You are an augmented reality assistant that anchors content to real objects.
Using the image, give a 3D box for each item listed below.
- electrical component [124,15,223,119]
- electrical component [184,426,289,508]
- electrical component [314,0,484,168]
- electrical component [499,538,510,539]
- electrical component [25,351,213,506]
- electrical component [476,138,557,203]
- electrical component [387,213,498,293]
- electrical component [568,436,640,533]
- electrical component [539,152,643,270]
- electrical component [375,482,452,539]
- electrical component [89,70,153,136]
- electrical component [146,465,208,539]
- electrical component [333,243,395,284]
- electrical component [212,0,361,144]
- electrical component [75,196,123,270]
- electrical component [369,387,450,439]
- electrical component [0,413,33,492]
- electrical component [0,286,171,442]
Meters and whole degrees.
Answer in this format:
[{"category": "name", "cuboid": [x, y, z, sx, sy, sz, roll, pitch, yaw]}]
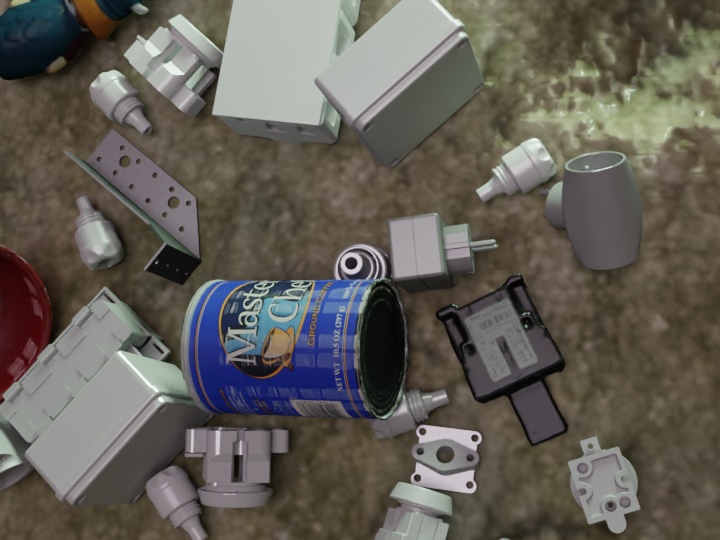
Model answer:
[{"category": "electrical component", "cuboid": [-0.148, -0.173, 0.891, 0.078, 0.058, 0.057, 44, 94, 16]}, {"category": "electrical component", "cuboid": [-0.095, 0.150, 0.822, 0.078, 0.058, 0.057, 2, 85, -12]}, {"category": "electrical component", "cuboid": [0.033, -0.143, 0.819, 0.109, 0.109, 0.056, -41, 72, 3]}, {"category": "electrical component", "cuboid": [0.086, 0.265, 0.765, 0.109, 0.056, 0.108, -32, 76, 5]}, {"category": "electrical component", "cuboid": [-0.180, 0.123, 0.821, 0.056, 0.109, 0.108, 43, 91, 18]}, {"category": "electrical component", "cuboid": [0.118, -0.073, 0.827, 0.061, 0.035, 0.035, -32, 75, 8]}, {"category": "electrical component", "cuboid": [0.065, -0.014, 0.812, 0.077, 0.066, 0.047, -7, 79, 11]}, {"category": "electrical component", "cuboid": [0.174, 0.152, 0.766, 0.048, 0.055, 0.066, -19, 77, 9]}, {"category": "electrical component", "cuboid": [0.166, -0.046, 0.800, 0.079, 0.043, 0.077, 12, 123, 48]}, {"category": "electrical component", "cuboid": [0.040, 0.188, 0.790, 0.048, 0.066, 0.055, 22, 76, -20]}, {"category": "electrical component", "cuboid": [-0.199, -0.138, 0.908, 0.035, 0.035, 0.061, -45, 77, 2]}, {"category": "electrical component", "cuboid": [-0.140, 0.185, 0.840, 0.035, 0.035, 0.061, -36, 77, 4]}, {"category": "electrical component", "cuboid": [0.000, 0.000, 0.826, 0.048, 0.062, 0.048, -2, 80, 12]}, {"category": "electrical component", "cuboid": [-0.055, -0.183, 0.869, 0.089, 0.062, 0.150, 8, 82, 13]}, {"category": "electrical component", "cuboid": [-0.221, -0.033, 0.895, 0.035, 0.035, 0.061, -26, 74, 7]}, {"category": "electrical component", "cuboid": [0.037, 0.104, 0.815, 0.061, 0.035, 0.035, -19, 77, 6]}, {"category": "electrical component", "cuboid": [-0.296, 0.144, 0.852, 0.050, 0.089, 0.055, -36, 75, 5]}, {"category": "electrical component", "cuboid": [-0.224, 0.082, 0.860, 0.079, 0.063, 0.121, 43, 91, 14]}]
